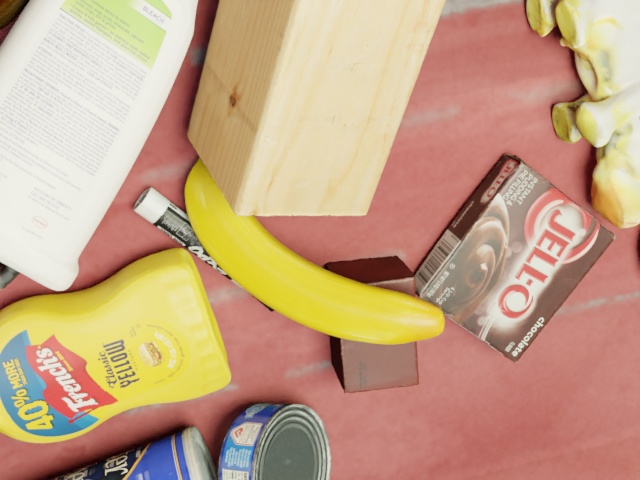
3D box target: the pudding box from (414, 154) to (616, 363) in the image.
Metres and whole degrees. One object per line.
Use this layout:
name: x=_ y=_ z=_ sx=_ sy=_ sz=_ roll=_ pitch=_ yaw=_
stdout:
pudding box: x=0.128 y=0.013 z=0.718 sx=0.090 sy=0.039 sz=0.113 roll=34 pitch=99 yaw=-18

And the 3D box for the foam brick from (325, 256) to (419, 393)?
foam brick: x=0.034 y=0.055 z=0.710 sx=0.053 sy=0.051 sz=0.078 roll=-6 pitch=108 yaw=-7

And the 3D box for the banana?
banana: x=-0.017 y=0.012 z=0.658 sx=0.198 sy=0.037 sz=0.070 roll=40 pitch=112 yaw=9

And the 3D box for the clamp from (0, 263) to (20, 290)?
clamp: x=-0.171 y=-0.070 z=0.641 sx=0.164 sy=0.036 sz=0.210 roll=4 pitch=103 yaw=-10

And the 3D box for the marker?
marker: x=-0.068 y=0.009 z=0.694 sx=0.121 sy=0.020 sz=0.020 roll=38 pitch=98 yaw=-19

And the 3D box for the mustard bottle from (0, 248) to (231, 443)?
mustard bottle: x=-0.160 y=0.078 z=0.680 sx=0.191 sy=0.058 sz=0.096 roll=-18 pitch=116 yaw=-3

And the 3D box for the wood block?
wood block: x=0.002 y=-0.123 z=0.585 sx=0.090 sy=0.091 sz=0.206 roll=-1 pitch=127 yaw=-30

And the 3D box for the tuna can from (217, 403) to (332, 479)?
tuna can: x=-0.030 y=0.152 z=0.713 sx=0.034 sy=0.086 sz=0.086 roll=-2 pitch=114 yaw=35

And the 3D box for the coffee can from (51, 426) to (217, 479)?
coffee can: x=-0.132 y=0.194 z=0.699 sx=0.140 sy=0.103 sz=0.103 roll=-20 pitch=110 yaw=-3

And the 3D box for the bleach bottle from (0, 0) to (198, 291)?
bleach bottle: x=-0.118 y=-0.102 z=0.595 sx=0.102 sy=0.068 sz=0.251 roll=33 pitch=91 yaw=-22
